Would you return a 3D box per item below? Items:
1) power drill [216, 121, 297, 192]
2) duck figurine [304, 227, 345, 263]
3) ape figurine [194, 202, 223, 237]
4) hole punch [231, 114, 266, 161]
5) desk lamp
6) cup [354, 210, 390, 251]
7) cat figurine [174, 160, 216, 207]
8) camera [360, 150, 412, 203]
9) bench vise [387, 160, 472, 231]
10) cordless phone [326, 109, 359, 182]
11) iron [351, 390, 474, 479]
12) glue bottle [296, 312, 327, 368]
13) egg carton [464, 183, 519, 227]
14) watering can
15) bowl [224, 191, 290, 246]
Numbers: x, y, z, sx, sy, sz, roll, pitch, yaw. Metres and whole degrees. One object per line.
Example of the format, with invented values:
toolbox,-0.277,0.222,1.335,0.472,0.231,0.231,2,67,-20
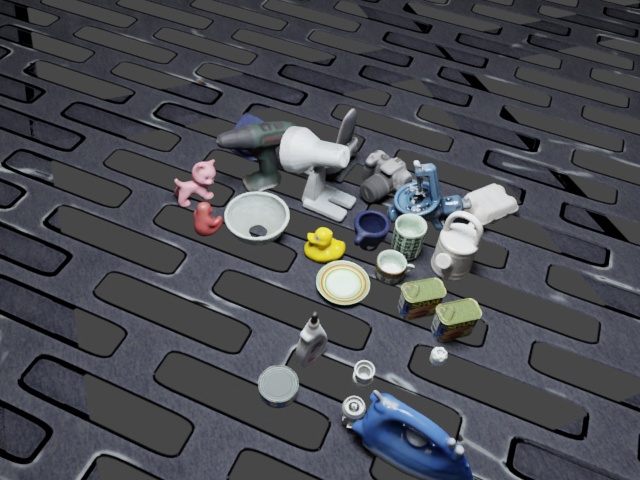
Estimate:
power drill,-0.165,-0.228,1.543,0.230,0.208,0.075,-24,56,-22
duck figurine,0.013,0.005,1.443,0.104,0.086,0.077,4,50,-1
ape figurine,-0.294,-0.060,1.470,0.077,0.092,0.076,32,55,21
hole punch,-0.206,-0.301,1.676,0.108,0.091,0.101,30,55,20
desk lamp,-0.002,-0.184,1.515,0.203,0.213,0.118,24,53,15
cup,0.121,-0.007,1.455,0.091,0.095,0.118,30,55,20
cat figurine,-0.331,-0.163,1.535,0.128,0.118,0.067,-22,55,-21
camera,0.166,-0.175,1.593,0.137,0.101,0.142,-34,60,-28
bench vise,0.288,-0.126,1.484,0.207,0.220,0.121,-10,52,-12
cordless phone,0.053,-0.270,1.608,0.094,0.185,0.148,23,53,14
iron,0.196,0.381,1.110,0.257,0.141,0.119,26,54,17
glue bottle,-0.016,0.204,1.220,0.037,0.173,0.078,36,57,23
egg carton,0.460,-0.092,1.567,0.150,0.069,0.107,-22,55,-21
watering can,0.336,0.012,1.391,0.101,0.194,0.173,13,51,7
bowl,-0.161,-0.043,1.477,0.167,0.075,0.167,2,50,-2
